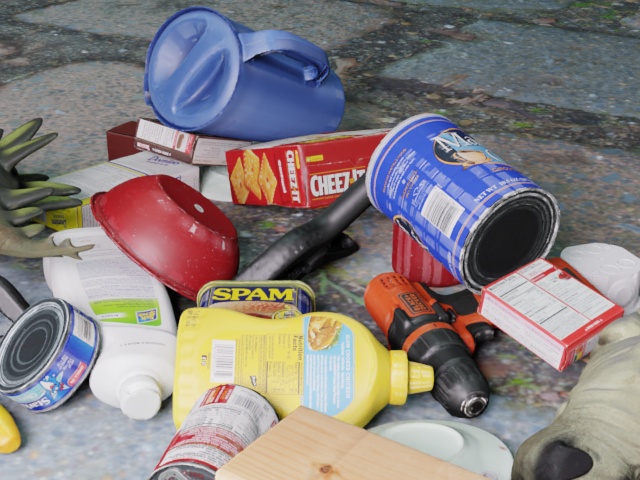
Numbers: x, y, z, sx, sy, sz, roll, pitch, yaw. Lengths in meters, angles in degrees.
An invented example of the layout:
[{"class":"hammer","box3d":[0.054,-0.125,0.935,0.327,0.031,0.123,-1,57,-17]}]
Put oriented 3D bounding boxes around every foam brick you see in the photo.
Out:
[{"class":"foam brick","box3d":[-0.214,-0.110,1.307,0.078,0.053,0.051,13,27,22]}]

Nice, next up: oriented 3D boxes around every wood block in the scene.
[{"class":"wood block","box3d":[0.049,0.182,0.608,0.206,0.090,0.090,17,29,31]}]

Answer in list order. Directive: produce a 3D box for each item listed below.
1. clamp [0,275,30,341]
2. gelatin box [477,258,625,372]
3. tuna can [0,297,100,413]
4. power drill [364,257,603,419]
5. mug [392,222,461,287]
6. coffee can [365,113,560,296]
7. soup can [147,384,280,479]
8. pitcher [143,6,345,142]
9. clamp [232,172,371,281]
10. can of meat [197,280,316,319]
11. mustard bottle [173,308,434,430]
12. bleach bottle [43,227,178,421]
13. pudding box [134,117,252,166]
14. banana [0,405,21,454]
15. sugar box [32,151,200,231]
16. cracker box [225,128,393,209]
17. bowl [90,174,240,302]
[{"class":"clamp","box3d":[-0.313,0.066,0.882,0.171,0.120,0.039,23,9,4]},{"class":"gelatin box","box3d":[0.181,0.057,0.844,0.073,0.030,0.089,-25,45,-34]},{"class":"tuna can","box3d":[-0.212,0.087,0.821,0.086,0.033,0.086,-25,43,26]},{"class":"power drill","box3d":[0.149,0.075,0.892,0.187,0.057,0.184,-7,31,-19]},{"class":"mug","box3d":[0.124,-0.007,1.045,0.117,0.081,0.093,-4,25,-13]},{"class":"coffee can","box3d":[0.119,-0.032,0.908,0.102,0.103,0.140,-13,38,-29]},{"class":"soup can","box3d":[-0.069,0.148,0.706,0.068,0.068,0.102,6,24,11]},{"class":"pitcher","box3d":[-0.066,-0.175,1.213,0.149,0.145,0.242,33,14,30]},{"class":"clamp","box3d":[-0.006,0.001,0.979,0.036,0.165,0.209,46,49,13]},{"class":"can of meat","box3d":[-0.055,0.078,0.882,0.102,0.057,0.084,0,27,0]},{"class":"mustard bottle","box3d":[-0.011,0.101,0.799,0.191,0.058,0.096,1,62,-1]},{"class":"bleach bottle","box3d":[-0.173,0.069,0.892,0.102,0.068,0.251,-5,27,-15]},{"class":"pudding box","box3d":[-0.147,-0.113,1.241,0.090,0.039,0.113,18,13,28]},{"class":"banana","box3d":[-0.308,0.126,0.796,0.198,0.037,0.069,3,42,8]},{"class":"sugar box","box3d":[-0.228,-0.053,1.189,0.093,0.048,0.175,20,27,37]},{"class":"cracker box","box3d":[0.011,-0.078,1.147,0.164,0.072,0.214,-11,8,-23]},{"class":"bowl","box3d":[-0.128,-0.011,0.974,0.162,0.055,0.162,38,12,-10]}]
